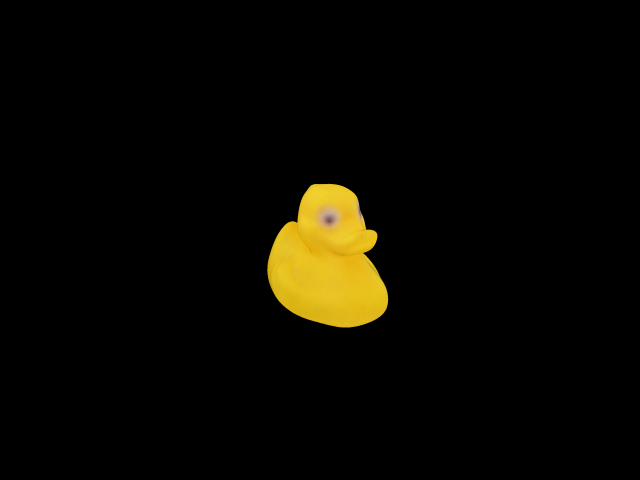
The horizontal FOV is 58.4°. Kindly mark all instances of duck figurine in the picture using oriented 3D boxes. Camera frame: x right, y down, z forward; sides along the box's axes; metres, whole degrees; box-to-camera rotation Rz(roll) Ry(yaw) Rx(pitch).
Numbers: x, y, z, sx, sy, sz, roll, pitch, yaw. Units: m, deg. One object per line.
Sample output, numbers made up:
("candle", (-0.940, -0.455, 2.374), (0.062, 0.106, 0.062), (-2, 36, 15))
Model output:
("duck figurine", (0.004, 0.001, 0.400), (0.078, 0.086, 0.104), (-17, 29, -32))
